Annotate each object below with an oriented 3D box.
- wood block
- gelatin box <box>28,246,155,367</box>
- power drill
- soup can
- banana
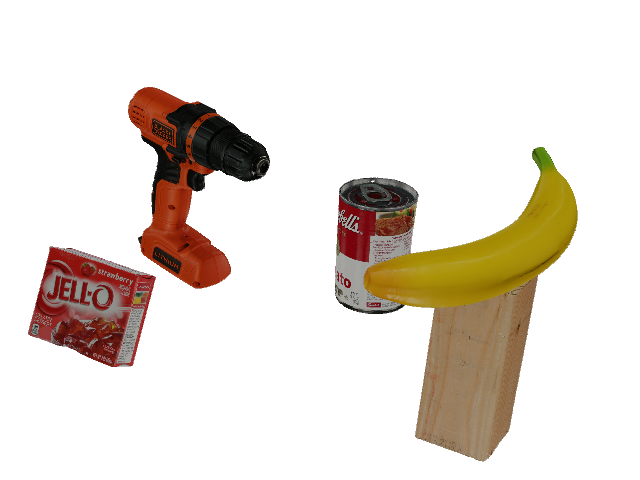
[{"bbox_3d":[0.176,0.130,1.210,0.090,0.206,0.090,16,23,24],"label":"wood block"},{"bbox_3d":[-0.178,0.050,0.827,0.089,0.073,0.030,17,3,25],"label":"gelatin box"},{"bbox_3d":[-0.125,-0.048,1.091,0.185,0.188,0.057,31,38,35],"label":"power drill"},{"bbox_3d":[0.048,0.004,0.932,0.068,0.102,0.068,2,26,-1],"label":"soup can"},{"bbox_3d":[0.113,0.003,0.692,0.070,0.037,0.197,35,47,27],"label":"banana"}]
